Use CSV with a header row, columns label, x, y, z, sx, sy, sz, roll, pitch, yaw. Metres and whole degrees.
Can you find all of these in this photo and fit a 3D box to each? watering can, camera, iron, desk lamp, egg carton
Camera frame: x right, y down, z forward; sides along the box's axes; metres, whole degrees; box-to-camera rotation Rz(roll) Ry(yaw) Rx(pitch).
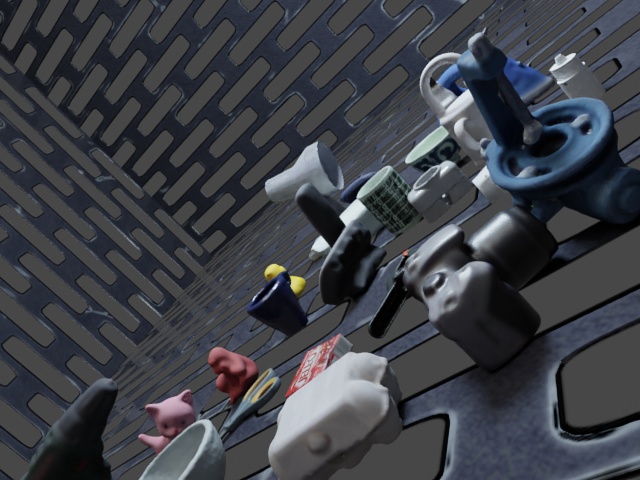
label,x,y,z,sx,sy,sz,roll,pitch,yaw
watering can,0.235,-0.205,0.889,0.101,0.194,0.173,-40,12,21
camera,0.157,0.028,0.549,0.137,0.101,0.143,-43,11,7
iron,0.310,-0.298,1.104,0.119,0.141,0.257,-50,12,-27
desk lamp,-0.010,-0.093,1.321,0.203,0.213,0.118,-39,12,26
egg carton,0.014,0.183,0.575,0.150,0.069,0.107,-41,11,18

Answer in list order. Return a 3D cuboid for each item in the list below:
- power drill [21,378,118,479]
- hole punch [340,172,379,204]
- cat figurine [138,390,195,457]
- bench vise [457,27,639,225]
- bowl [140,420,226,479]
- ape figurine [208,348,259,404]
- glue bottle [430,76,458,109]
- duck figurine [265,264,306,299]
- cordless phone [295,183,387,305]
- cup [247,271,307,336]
label,x,y,z,sx,sy,sz,roll,pitch,yaw
power drill,-0.309,0.336,0.818,0.229,0.208,0.075,-44,11,1
hole punch,0.109,-0.107,1.260,0.108,0.091,0.101,-37,13,33
cat figurine,-0.239,0.304,0.922,0.127,0.118,0.067,-40,12,21
bench vise,0.194,-0.101,0.580,0.122,0.220,0.207,-48,12,-18
bowl,-0.176,0.322,0.740,0.167,0.075,0.167,-42,11,11
ape figurine,-0.155,0.224,0.988,0.076,0.092,0.077,-51,13,-32
glue bottle,0.240,-0.229,1.016,0.037,0.173,0.078,-41,12,18
duck figurine,-0.083,0.092,1.234,0.077,0.086,0.104,-41,11,17
cordless phone,0.009,0.003,0.962,0.094,0.185,0.148,-35,15,40
cup,-0.065,0.119,1.042,0.091,0.095,0.118,-35,15,41
